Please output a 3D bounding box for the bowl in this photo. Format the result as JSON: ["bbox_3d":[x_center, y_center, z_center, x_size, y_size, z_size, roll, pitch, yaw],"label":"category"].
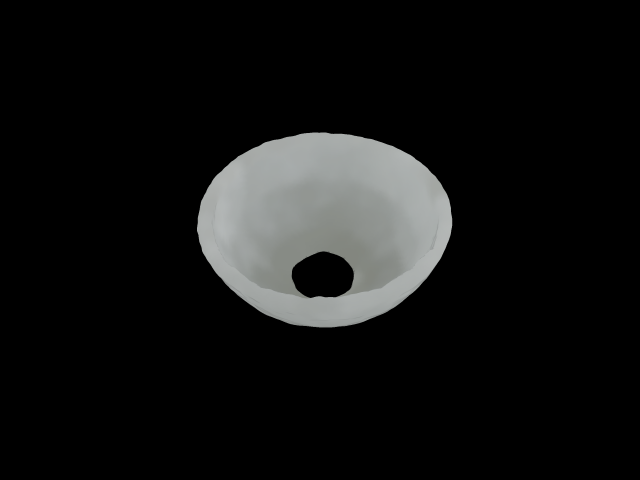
[{"bbox_3d":[0.004,0.001,0.400,0.167,0.075,0.167,0,46,0],"label":"bowl"}]
